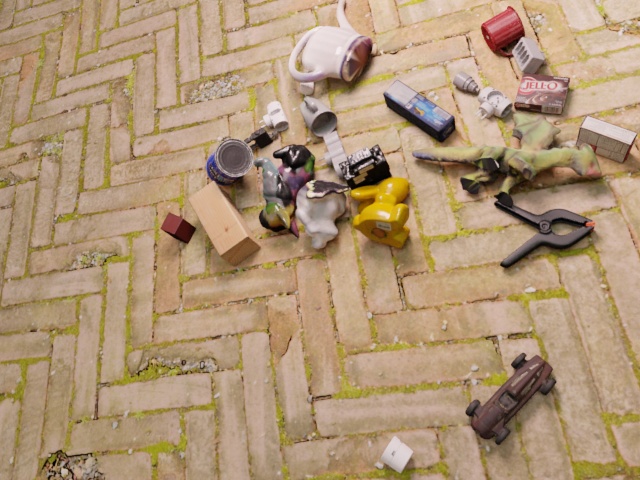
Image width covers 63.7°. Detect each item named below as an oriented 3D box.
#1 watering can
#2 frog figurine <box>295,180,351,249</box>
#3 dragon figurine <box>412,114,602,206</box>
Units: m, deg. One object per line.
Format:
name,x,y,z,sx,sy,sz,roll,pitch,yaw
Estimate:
watering can,0.054,-0.575,1.491,0.226,0.102,0.352,24,69,24
frog figurine,0.004,-0.065,1.290,0.124,0.156,0.139,28,37,36
dragon figurine,0.447,-0.217,1.223,0.414,0.119,0.246,29,61,35
